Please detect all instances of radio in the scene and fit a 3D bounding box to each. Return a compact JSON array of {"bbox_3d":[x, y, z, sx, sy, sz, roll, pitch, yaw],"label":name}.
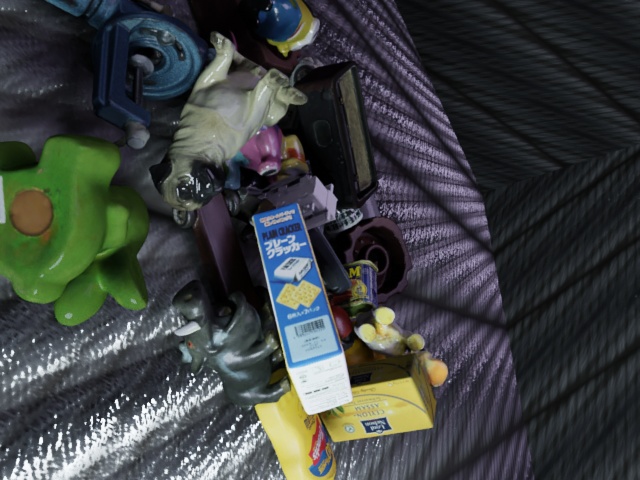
[{"bbox_3d":[0.031,-0.170,0.900,0.131,0.073,0.229,-51,132,-55],"label":"radio"}]

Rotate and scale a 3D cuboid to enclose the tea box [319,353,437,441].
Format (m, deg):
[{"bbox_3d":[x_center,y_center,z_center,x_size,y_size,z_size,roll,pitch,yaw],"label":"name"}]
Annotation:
[{"bbox_3d":[0.083,0.245,0.835,0.098,0.170,0.068,64,24,-15],"label":"tea box"}]

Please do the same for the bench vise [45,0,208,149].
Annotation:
[{"bbox_3d":[-0.215,-0.207,0.575,0.223,0.129,0.241,32,41,-51],"label":"bench vise"}]

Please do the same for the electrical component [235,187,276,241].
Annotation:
[{"bbox_3d":[-0.094,-0.032,0.751,0.078,0.102,0.045,26,71,-15],"label":"electrical component"}]

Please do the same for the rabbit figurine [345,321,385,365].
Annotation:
[{"bbox_3d":[0.094,0.210,0.957,0.173,0.122,0.162,24,54,-35],"label":"rabbit figurine"}]

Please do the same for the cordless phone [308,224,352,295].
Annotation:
[{"bbox_3d":[-0.001,-0.002,0.935,0.146,0.089,0.184,58,23,-28],"label":"cordless phone"}]

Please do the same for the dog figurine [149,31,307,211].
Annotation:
[{"bbox_3d":[-0.119,-0.128,0.650,0.121,0.190,0.172,34,9,11],"label":"dog figurine"}]

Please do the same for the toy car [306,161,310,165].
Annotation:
[{"bbox_3d":[-0.013,-0.227,1.034,0.109,0.103,0.161,-1,73,-64],"label":"toy car"}]

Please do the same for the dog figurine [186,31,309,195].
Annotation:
[{"bbox_3d":[-0.115,-0.183,0.786,0.191,0.108,0.219,-14,84,-65],"label":"dog figurine"}]

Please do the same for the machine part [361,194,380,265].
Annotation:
[{"bbox_3d":[0.098,-0.034,1.166,0.079,0.079,0.243,-11,83,-66],"label":"machine part"}]

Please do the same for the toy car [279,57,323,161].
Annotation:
[{"bbox_3d":[-0.035,-0.222,0.953,0.073,0.056,0.201,11,94,-64],"label":"toy car"}]

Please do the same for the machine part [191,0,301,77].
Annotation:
[{"bbox_3d":[-0.125,-0.370,0.914,0.201,0.087,0.201,-27,97,-66],"label":"machine part"}]

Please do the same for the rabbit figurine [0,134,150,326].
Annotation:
[{"bbox_3d":[-0.200,-0.010,0.481,0.170,0.121,0.159,-3,80,-80],"label":"rabbit figurine"}]

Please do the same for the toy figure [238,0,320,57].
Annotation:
[{"bbox_3d":[-0.061,-0.350,0.836,0.180,0.082,0.089,-18,92,-63],"label":"toy figure"}]

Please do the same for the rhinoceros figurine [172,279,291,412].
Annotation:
[{"bbox_3d":[-0.101,0.119,0.615,0.073,0.112,0.190,-108,178,-52],"label":"rhinoceros figurine"}]

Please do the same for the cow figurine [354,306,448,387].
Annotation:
[{"bbox_3d":[0.130,0.180,0.892,0.167,0.068,0.098,41,-12,-4],"label":"cow figurine"}]

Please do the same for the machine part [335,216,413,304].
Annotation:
[{"bbox_3d":[0.103,0.042,1.072,0.179,0.056,0.179,5,80,-34],"label":"machine part"}]

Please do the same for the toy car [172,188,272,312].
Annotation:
[{"bbox_3d":[-0.126,0.022,0.683,0.089,0.053,0.202,-21,91,-45],"label":"toy car"}]

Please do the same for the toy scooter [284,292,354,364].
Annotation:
[{"bbox_3d":[-0.013,0.128,0.831,0.184,0.075,0.135,-28,98,-61],"label":"toy scooter"}]
